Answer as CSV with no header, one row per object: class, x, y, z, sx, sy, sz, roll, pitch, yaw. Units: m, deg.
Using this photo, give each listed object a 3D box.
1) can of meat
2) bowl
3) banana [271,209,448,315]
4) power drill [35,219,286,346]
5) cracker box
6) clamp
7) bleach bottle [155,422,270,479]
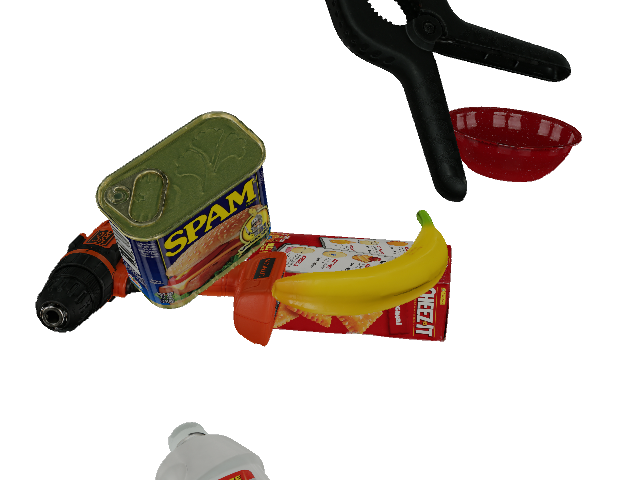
can of meat,-0.079,-0.016,0.659,0.102,0.057,0.084,-37,-29,-20
bowl,0.221,-0.110,1.254,0.162,0.055,0.162,5,23,-2
banana,0.048,0.029,0.884,0.070,0.037,0.197,32,37,32
power drill,-0.128,0.038,0.897,0.187,0.057,0.184,11,23,3
cracker box,0.031,0.048,1.142,0.214,0.072,0.164,4,14,7
clamp,0.071,-0.137,0.775,0.210,0.164,0.036,38,-29,-5
bleach bottle,-0.062,0.212,0.715,0.102,0.068,0.251,-15,34,-17
